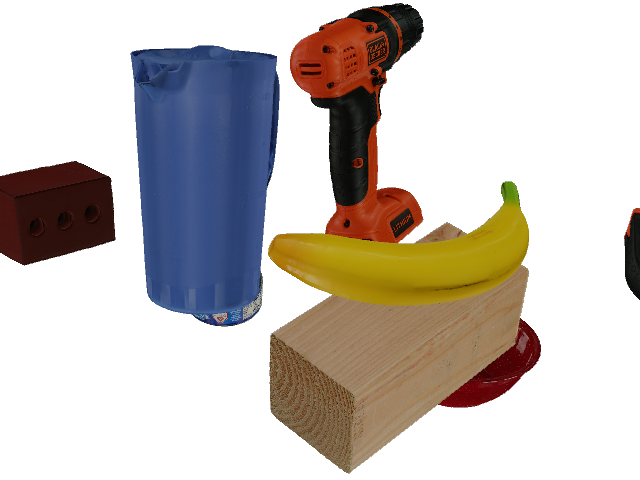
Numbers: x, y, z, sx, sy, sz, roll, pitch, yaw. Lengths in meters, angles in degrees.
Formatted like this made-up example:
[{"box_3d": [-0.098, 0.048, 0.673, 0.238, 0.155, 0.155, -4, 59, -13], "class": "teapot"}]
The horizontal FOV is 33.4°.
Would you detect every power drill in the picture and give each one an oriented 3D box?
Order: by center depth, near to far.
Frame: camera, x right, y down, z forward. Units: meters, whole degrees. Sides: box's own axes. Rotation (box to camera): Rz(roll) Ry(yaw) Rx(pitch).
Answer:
[{"box_3d": [0.042, -0.094, 0.875, 0.057, 0.188, 0.184, 3, 22, 31], "class": "power drill"}]

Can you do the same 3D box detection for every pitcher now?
[{"box_3d": [-0.103, -0.062, 1.009, 0.149, 0.243, 0.145, -1, 15, -12], "class": "pitcher"}]

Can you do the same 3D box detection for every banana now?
[{"box_3d": [0.063, 0.010, 0.654, 0.197, 0.037, 0.070, -12, 46, -34], "class": "banana"}]

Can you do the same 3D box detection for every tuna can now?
[{"box_3d": [-0.106, 0.056, 1.174, 0.086, 0.034, 0.086, 2, 36, -2], "class": "tuna can"}]

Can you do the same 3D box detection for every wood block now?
[{"box_3d": [0.064, 0.081, 0.858, 0.091, 0.090, 0.205, 32, 47, 33], "class": "wood block"}]

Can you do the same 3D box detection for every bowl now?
[{"box_3d": [0.129, 0.113, 1.033, 0.162, 0.055, 0.162, 3, 26, -2], "class": "bowl"}]

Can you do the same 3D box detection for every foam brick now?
[{"box_3d": [-0.198, -0.022, 0.782, 0.078, 0.053, 0.051, -18, 29, -37], "class": "foam brick"}]

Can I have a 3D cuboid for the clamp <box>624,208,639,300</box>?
[{"box_3d": [0.267, 0.041, 0.704, 0.120, 0.039, 0.171, -2, 45, -19], "class": "clamp"}]
